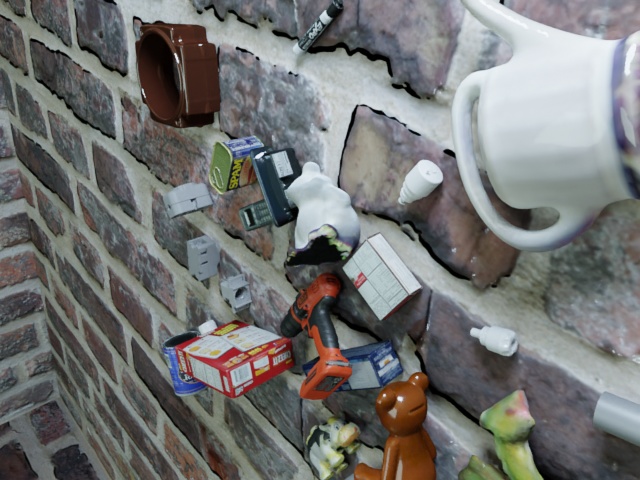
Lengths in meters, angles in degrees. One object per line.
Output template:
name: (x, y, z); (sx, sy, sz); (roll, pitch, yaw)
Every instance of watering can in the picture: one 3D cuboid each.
watering can: (0.227, -0.153, 0.524); (0.224, 0.105, 0.345); (-2, 104, 48)

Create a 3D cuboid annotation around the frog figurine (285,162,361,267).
frog figurine: (0.003, -0.043, 0.851); (0.134, 0.122, 0.163); (115, 158, -50)

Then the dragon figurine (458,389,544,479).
dragon figurine: (0.292, 0.407, 0.714); (0.244, 0.123, 0.406); (22, 121, 62)
